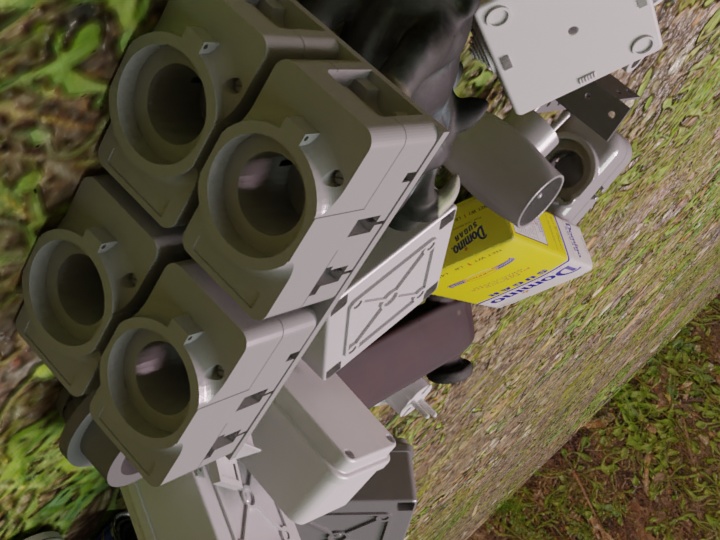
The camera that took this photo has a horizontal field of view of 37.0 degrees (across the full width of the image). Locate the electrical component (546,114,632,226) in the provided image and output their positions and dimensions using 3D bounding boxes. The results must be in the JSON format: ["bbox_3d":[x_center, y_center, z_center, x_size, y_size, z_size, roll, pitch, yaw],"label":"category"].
[{"bbox_3d":[0.170,-0.080,0.873,0.095,0.054,0.059,-51,160,15],"label":"electrical component"}]

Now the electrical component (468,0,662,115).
[{"bbox_3d":[0.100,-0.135,0.544,0.100,0.048,0.099,-25,142,10],"label":"electrical component"}]

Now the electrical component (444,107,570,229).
[{"bbox_3d":[0.101,-0.080,0.695,0.079,0.077,0.043,-45,160,-5],"label":"electrical component"}]

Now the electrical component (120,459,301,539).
[{"bbox_3d":[-0.095,0.158,0.701,0.056,0.108,0.109,-27,166,17],"label":"electrical component"}]

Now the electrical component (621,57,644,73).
[{"bbox_3d":[0.152,-0.150,0.684,0.048,0.062,0.048,-40,160,-18],"label":"electrical component"}]

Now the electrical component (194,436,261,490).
[{"bbox_3d":[-0.098,0.091,0.628,0.064,0.081,0.042,-19,160,7],"label":"electrical component"}]

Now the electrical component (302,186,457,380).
[{"bbox_3d":[0.000,0.000,0.674,0.109,0.056,0.108,-38,159,-22],"label":"electrical component"}]

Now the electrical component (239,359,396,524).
[{"bbox_3d":[-0.041,0.099,0.700,0.057,0.113,0.078,-50,161,19],"label":"electrical component"}]

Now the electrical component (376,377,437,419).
[{"bbox_3d":[0.034,0.097,0.908,0.047,0.077,0.066,-51,160,13],"label":"electrical component"}]

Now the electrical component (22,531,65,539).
[{"bbox_3d":[-0.205,0.204,0.660,0.080,0.051,0.080,-40,160,-18],"label":"electrical component"}]

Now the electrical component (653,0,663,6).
[{"bbox_3d":[0.165,-0.218,0.576,0.089,0.062,0.150,-32,156,-36],"label":"electrical component"}]

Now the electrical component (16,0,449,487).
[{"bbox_3d":[-0.064,-0.013,0.441,0.060,0.105,0.186,-16,144,-56],"label":"electrical component"}]

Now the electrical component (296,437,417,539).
[{"bbox_3d":[-0.019,0.178,0.821,0.109,0.056,0.108,1,140,-9],"label":"electrical component"}]
